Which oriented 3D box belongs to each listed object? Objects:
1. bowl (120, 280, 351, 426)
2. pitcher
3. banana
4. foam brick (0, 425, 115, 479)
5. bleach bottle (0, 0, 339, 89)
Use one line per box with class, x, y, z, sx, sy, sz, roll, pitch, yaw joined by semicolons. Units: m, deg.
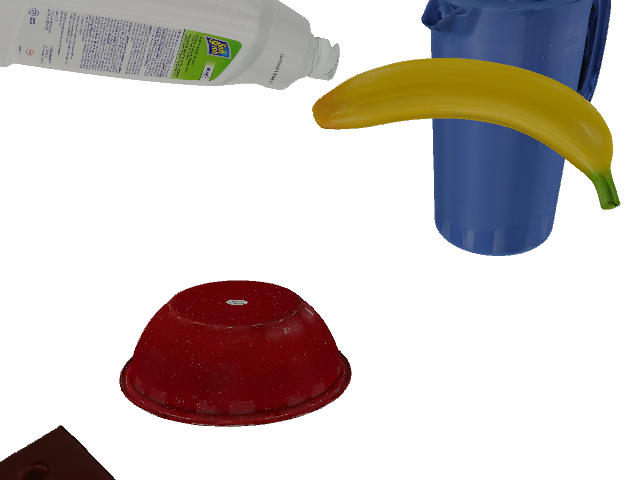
bowl;-0.058;0.068;0.736;0.162;0.055;0.162;0;17;0
pitcher;0.166;-0.116;0.926;0.149;0.243;0.145;6;33;12
banana;0.097;-0.079;0.657;0.198;0.069;0.037;16;-18;4
foam brick;-0.116;0.135;0.490;0.052;0.051;0.078;-31;43;-30
bleach bottle;-0.112;-0.152;0.788;0.250;0.068;0.103;10;-28;-15
